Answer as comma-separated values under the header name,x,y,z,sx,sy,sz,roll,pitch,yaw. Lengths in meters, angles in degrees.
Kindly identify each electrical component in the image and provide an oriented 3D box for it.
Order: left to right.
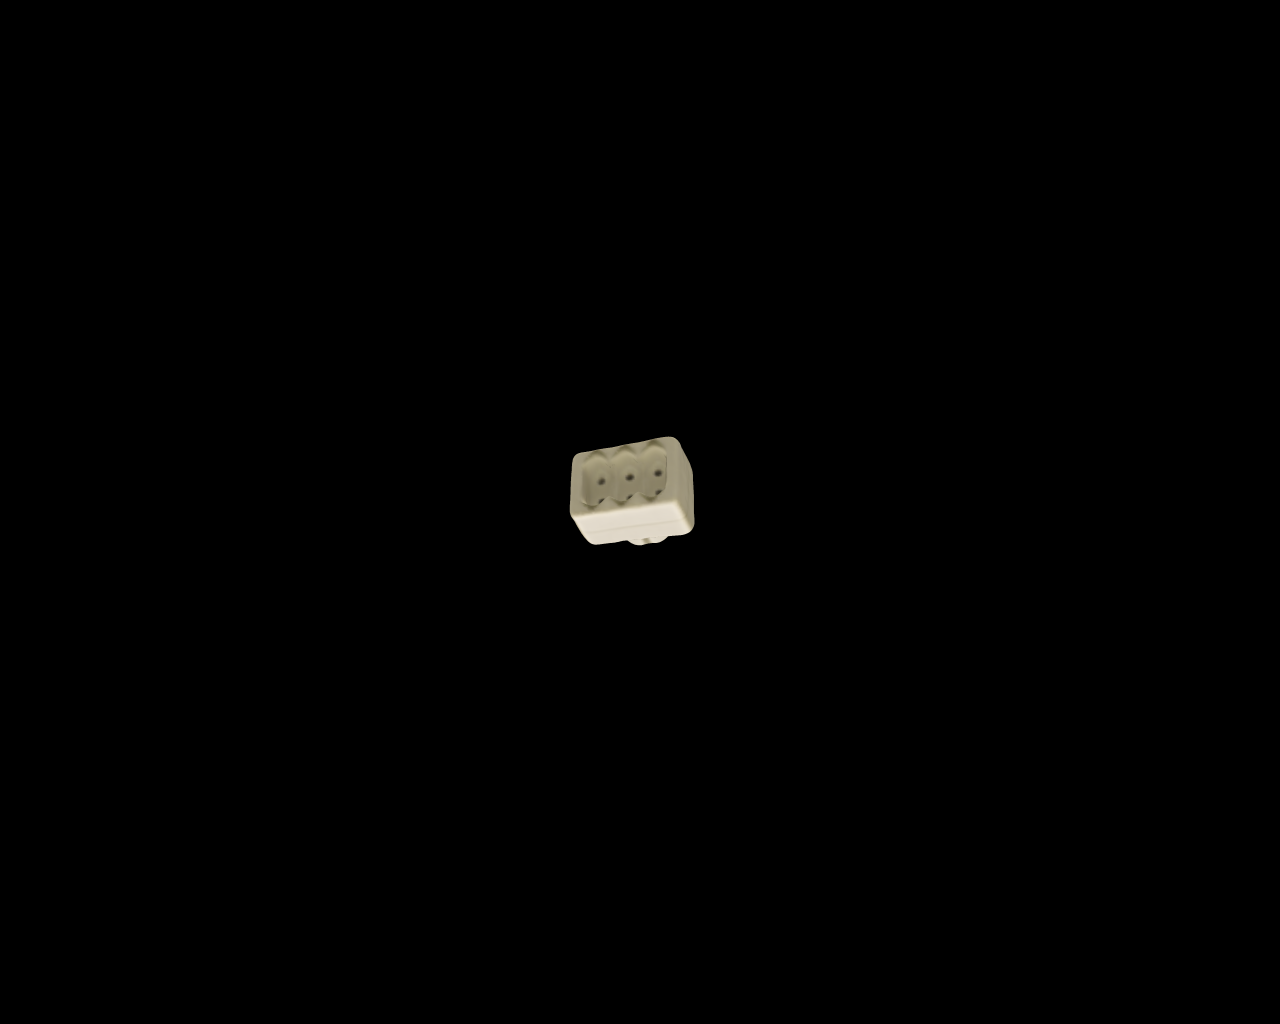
name,x,y,z,sx,sy,sz,roll,pitch,yaw
electrical component,0.001,-0.003,0.650,0.066,0.047,0.076,-8,-32,14
